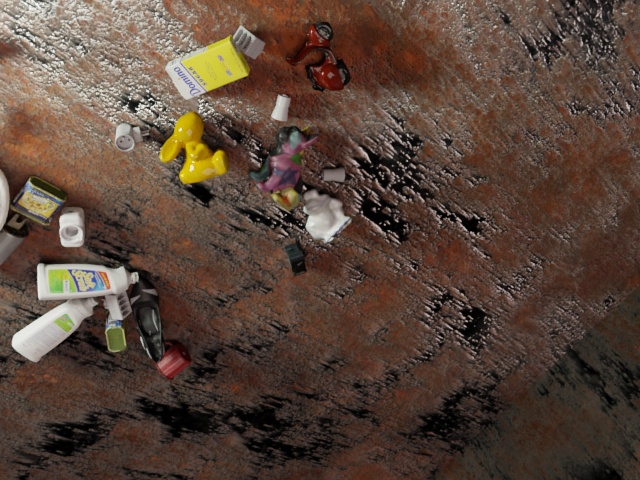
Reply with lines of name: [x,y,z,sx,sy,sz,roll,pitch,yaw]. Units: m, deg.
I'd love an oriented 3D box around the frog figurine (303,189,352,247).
frog figurine: [0.005,-0.078,1.551,0.136,0.159,0.124,-45,-1,21]

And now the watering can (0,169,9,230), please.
watering can: [-0.841,-0.149,1.183,0.224,0.343,0.105,4,18,-20]
